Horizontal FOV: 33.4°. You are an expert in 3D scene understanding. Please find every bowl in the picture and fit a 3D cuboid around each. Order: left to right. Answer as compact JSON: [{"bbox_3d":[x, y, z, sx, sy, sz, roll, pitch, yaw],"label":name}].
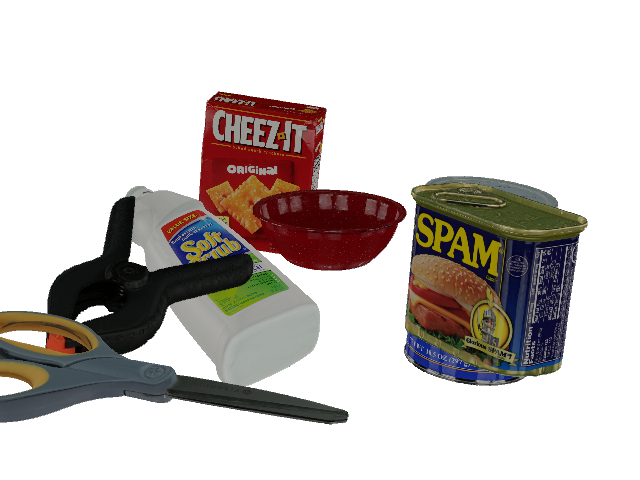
[{"bbox_3d":[0.009,-0.008,1.118,0.162,0.055,0.162,1,17,0],"label":"bowl"}]

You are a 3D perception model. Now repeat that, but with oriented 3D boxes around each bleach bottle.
[{"bbox_3d":[-0.111,0.025,0.954,0.102,0.068,0.251,-22,43,-31],"label":"bleach bottle"}]

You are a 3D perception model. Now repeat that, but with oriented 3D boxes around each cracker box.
[{"bbox_3d":[-0.087,-0.093,1.535,0.164,0.214,0.072,10,22,7],"label":"cracker box"}]

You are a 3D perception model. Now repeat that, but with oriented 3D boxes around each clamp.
[{"bbox_3d":[-0.141,0.026,0.754,0.120,0.039,0.171,27,36,25],"label":"clamp"}]

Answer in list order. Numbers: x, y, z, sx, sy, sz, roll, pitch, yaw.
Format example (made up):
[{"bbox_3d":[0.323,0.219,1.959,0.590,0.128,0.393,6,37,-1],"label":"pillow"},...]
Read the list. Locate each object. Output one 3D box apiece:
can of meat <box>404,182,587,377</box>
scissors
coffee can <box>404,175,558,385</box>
[{"bbox_3d":[0.093,0.020,0.592,0.057,0.084,0.102,-7,19,-33],"label":"can of meat"},{"bbox_3d":[-0.097,0.075,0.510,0.202,0.016,0.096,16,29,26],"label":"scissors"},{"bbox_3d":[0.125,0.029,0.842,0.103,0.140,0.103,5,17,-2],"label":"coffee can"}]
